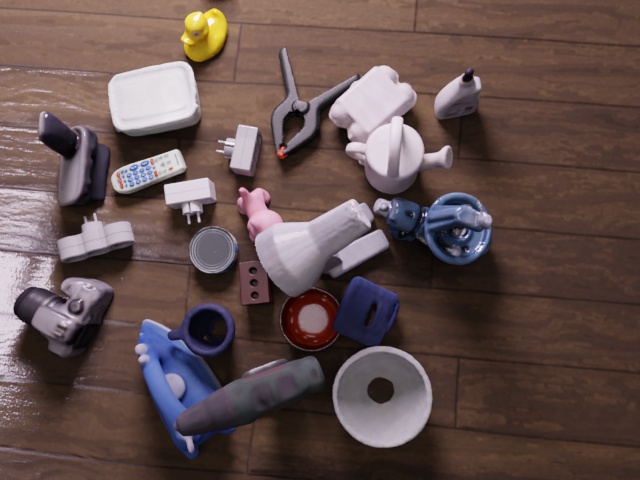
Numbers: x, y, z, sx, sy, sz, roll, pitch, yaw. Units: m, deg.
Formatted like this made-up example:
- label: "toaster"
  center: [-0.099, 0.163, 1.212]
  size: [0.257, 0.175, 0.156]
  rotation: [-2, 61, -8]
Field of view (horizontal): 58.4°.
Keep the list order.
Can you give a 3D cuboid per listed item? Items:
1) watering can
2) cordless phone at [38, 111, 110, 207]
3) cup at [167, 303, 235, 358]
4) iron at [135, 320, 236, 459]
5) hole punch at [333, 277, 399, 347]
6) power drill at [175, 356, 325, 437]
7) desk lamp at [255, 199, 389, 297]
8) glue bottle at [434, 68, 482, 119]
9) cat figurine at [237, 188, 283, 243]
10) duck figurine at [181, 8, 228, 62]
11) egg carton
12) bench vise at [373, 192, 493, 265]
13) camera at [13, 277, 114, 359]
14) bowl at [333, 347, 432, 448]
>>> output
- label: "watering can"
  center: [0.134, -0.149, 0.975]
  size: [0.173, 0.194, 0.101]
  rotation: [-14, 82, 2]
- label: "cordless phone"
  center: [-0.455, -0.141, 1.014]
  size: [0.094, 0.185, 0.148]
  rotation: [-2, 83, 4]
- label: "cup"
  center: [-0.199, 0.160, 1.007]
  size: [0.117, 0.095, 0.092]
  rotation: [-10, 82, 2]
- label: "iron"
  center: [-0.257, 0.247, 0.976]
  size: [0.118, 0.141, 0.258]
  rotation: [-34, 82, -1]
- label: "hole punch"
  center: [0.082, 0.125, 0.996]
  size: [0.101, 0.091, 0.109]
  rotation: [23, 85, 6]
- label: "power drill"
  center: [-0.101, 0.251, 0.932]
  size: [0.229, 0.208, 0.075]
  rotation: [-22, 82, 1]
- label: "desk lamp"
  center: [0.009, 0.003, 0.954]
  size: [0.203, 0.213, 0.118]
  rotation: [-30, 82, 0]
- label: "glue bottle"
  center: [0.246, -0.258, 0.992]
  size: [0.078, 0.173, 0.037]
  rotation: [-10, 82, 3]
- label: "cat figurine"
  center: [-0.106, -0.039, 1.014]
  size: [0.067, 0.118, 0.128]
  rotation: [-31, 82, 0]
- label: "duck figurine"
  center: [-0.224, -0.400, 1.082]
  size: [0.077, 0.086, 0.104]
  rotation: [35, 86, 7]
- label: "egg carton"
  center: [0.096, -0.247, 1.052]
  size: [0.150, 0.069, 0.107]
  rotation: [-43, 82, -2]
- label: "bench vise"
  center: [0.193, -0.020, 0.942]
  size: [0.207, 0.220, 0.121]
  rotation: [-1, 83, 4]
- label: "camera"
  center: [-0.469, 0.123, 1.025]
  size: [0.136, 0.101, 0.143]
  rotation: [26, 85, 6]
- label: "bowl"
  center: [0.106, 0.265, 0.985]
  size: [0.167, 0.075, 0.167]
  rotation: [0, 83, 4]
